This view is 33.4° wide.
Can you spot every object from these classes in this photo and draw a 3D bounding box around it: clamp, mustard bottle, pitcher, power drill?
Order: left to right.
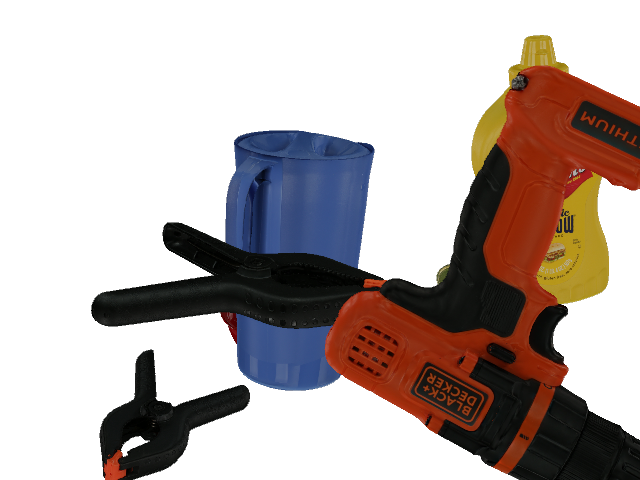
[{"bbox_3d":[-0.157,0.160,0.992,0.120,0.039,0.171,18,29,25],"label":"clamp"},{"bbox_3d":[-0.053,0.028,0.820,0.210,0.036,0.164,4,23,4],"label":"clamp"},{"bbox_3d":[-0.029,0.020,1.033,0.149,0.243,0.145,0,17,-14],"label":"pitcher"},{"bbox_3d":[0.157,-0.050,0.765,0.096,0.192,0.058,-7,19,-5],"label":"mustard bottle"},{"bbox_3d":[0.118,0.025,0.517,0.184,0.188,0.057,28,7,5],"label":"power drill"}]

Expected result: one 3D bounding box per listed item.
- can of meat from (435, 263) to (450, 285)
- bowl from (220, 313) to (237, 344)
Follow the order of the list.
[{"bbox_3d":[0.156,0.082,1.066,0.057,0.084,0.102,-22,52,-19],"label":"can of meat"},{"bbox_3d":[-0.047,0.117,1.346,0.162,0.055,0.162,5,22,-2],"label":"bowl"}]
